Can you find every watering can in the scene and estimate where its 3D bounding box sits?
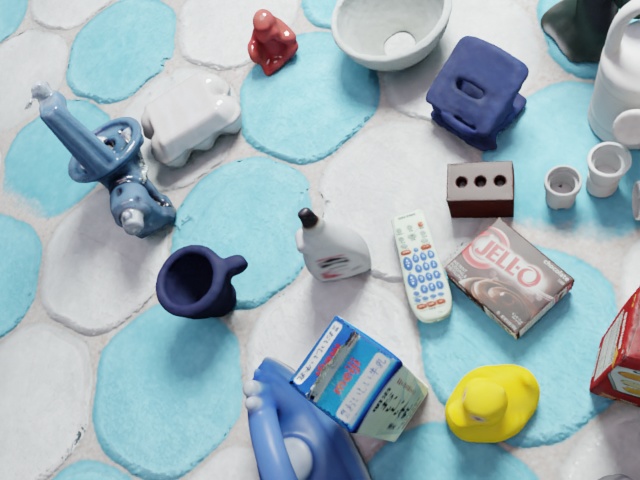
[{"bbox_3d":[0.351,-0.180,0.609,0.100,0.194,0.173,-6,67,16],"label":"watering can"}]

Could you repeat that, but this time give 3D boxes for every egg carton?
[{"bbox_3d":[-0.192,-0.180,0.855,0.150,0.069,0.107,-32,63,3],"label":"egg carton"}]

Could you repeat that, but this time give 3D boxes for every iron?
[{"bbox_3d":[-0.034,0.226,0.598,0.118,0.142,0.258,-30,63,5],"label":"iron"}]

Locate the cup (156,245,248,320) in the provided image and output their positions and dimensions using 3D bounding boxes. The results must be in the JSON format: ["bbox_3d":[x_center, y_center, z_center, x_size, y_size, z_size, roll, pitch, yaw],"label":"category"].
[{"bbox_3d":[-0.134,0.057,0.726,0.117,0.095,0.091,-24,63,8],"label":"cup"}]

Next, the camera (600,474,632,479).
[{"bbox_3d":[0.265,0.301,0.495,0.137,0.101,0.143,-40,62,-1],"label":"camera"}]

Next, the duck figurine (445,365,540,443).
[{"bbox_3d":[0.175,0.164,0.587,0.104,0.086,0.077,-30,63,5],"label":"duck figurine"}]

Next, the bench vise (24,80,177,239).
[{"bbox_3d":[-0.283,-0.112,0.772,0.121,0.220,0.207,-47,63,-4],"label":"bench vise"}]

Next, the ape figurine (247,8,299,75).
[{"bbox_3d":[-0.075,-0.305,0.855,0.077,0.092,0.076,2,69,19],"label":"ape figurine"}]

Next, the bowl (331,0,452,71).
[{"bbox_3d":[0.104,-0.298,0.804,0.167,0.075,0.167,-6,67,16],"label":"bowl"}]

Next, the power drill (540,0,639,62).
[{"bbox_3d":[0.313,-0.319,0.670,0.075,0.209,0.229,-28,63,6],"label":"power drill"}]

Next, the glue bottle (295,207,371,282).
[{"bbox_3d":[0.006,0.002,0.658,0.078,0.173,0.037,-19,64,10],"label":"glue bottle"}]

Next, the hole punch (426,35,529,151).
[{"bbox_3d":[0.196,-0.183,0.718,0.108,0.091,0.101,40,85,27],"label":"hole punch"}]
